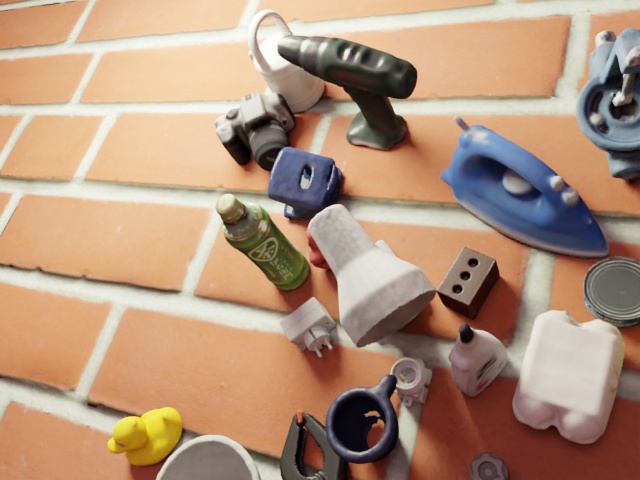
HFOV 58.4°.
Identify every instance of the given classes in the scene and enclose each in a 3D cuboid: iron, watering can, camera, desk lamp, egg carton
[{"bbox_3d":[0.283,-0.079,0.786,0.119,0.142,0.257,-46,55,-6],"label":"iron"},{"bbox_3d":[-0.064,-0.334,1.049,0.172,0.195,0.101,-1,62,23],"label":"watering can"},{"bbox_3d":[-0.116,-0.193,1.050,0.143,0.101,0.136,-24,55,9],"label":"camera"},{"bbox_3d":[0.067,0.055,0.760,0.118,0.214,0.202,-35,54,2],"label":"desk lamp"},{"bbox_3d":[0.299,0.161,0.687,0.107,0.070,0.150,12,68,29],"label":"egg carton"}]

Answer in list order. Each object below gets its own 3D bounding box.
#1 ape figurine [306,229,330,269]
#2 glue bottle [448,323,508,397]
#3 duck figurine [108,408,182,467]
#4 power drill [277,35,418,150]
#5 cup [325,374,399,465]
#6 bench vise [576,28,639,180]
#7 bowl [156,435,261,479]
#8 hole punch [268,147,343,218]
[{"bbox_3d":[0.008,0.003,0.890,0.076,0.092,0.078,36,81,35],"label":"ape figurine"},{"bbox_3d":[0.184,0.135,0.688,0.078,0.174,0.037,-48,55,-7],"label":"glue bottle"},{"bbox_3d":[-0.265,0.287,0.853,0.104,0.086,0.077,-36,54,2],"label":"duck figurine"},{"bbox_3d":[0.057,-0.243,0.936,0.228,0.209,0.076,16,70,30],"label":"power drill"},{"bbox_3d":[0.070,0.231,0.732,0.091,0.095,0.118,26,75,33],"label":"cup"},{"bbox_3d":[0.390,-0.213,0.766,0.121,0.220,0.207,-24,55,10],"label":"bench vise"},{"bbox_3d":[-0.140,0.353,0.767,0.167,0.075,0.167,-11,59,18],"label":"bowl"},{"bbox_3d":[-0.023,-0.098,0.961,0.100,0.091,0.109,2,64,25],"label":"hole punch"}]
